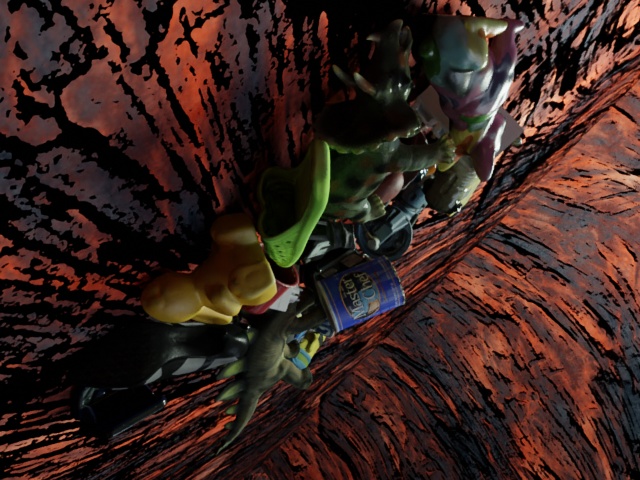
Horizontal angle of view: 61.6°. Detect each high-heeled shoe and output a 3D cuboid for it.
[{"bbox_3d":[-0.228,0.169,0.792,0.249,0.086,0.145,-10,162,-11],"label":"high-heeled shoe"}]

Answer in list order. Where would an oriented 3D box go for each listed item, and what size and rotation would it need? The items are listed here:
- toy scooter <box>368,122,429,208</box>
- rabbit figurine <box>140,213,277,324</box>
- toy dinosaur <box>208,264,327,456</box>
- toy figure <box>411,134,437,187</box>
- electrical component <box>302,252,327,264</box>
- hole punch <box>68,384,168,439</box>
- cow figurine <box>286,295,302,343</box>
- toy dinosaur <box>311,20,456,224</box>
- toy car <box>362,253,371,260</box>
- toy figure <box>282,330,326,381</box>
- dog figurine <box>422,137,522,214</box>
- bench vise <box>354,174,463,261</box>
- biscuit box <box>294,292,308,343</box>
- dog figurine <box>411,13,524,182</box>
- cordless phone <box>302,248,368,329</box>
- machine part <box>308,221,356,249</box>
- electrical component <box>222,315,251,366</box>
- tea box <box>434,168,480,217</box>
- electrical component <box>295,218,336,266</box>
[{"bbox_3d":[0.133,-0.136,0.913,0.184,0.075,0.135,-39,162,-24],"label":"toy scooter"},{"bbox_3d":[-0.153,0.056,0.726,0.173,0.122,0.162,-23,166,-15],"label":"rabbit figurine"},{"bbox_3d":[-0.116,0.234,1.042,0.198,0.105,0.470,2,113,-28],"label":"toy dinosaur"},{"bbox_3d":[0.216,-0.160,1.048,0.154,0.064,0.057,-39,170,-16],"label":"toy figure"},{"bbox_3d":[0.003,0.009,1.040,0.094,0.021,0.063,-34,159,-25],"label":"electrical component"},{"bbox_3d":[-0.311,0.233,0.810,0.116,0.092,0.142,-20,-174,44],"label":"hole punch"},{"bbox_3d":[-0.085,0.195,1.151,0.167,0.098,0.068,-49,154,17],"label":"cow figurine"},{"bbox_3d":[0.040,-0.098,0.750,0.192,0.131,0.404,-6,153,-29],"label":"toy dinosaur"},{"bbox_3d":[0.082,0.112,1.247,0.089,0.053,0.202,-40,-158,30],"label":"toy car"},{"bbox_3d":[-0.051,0.282,1.378,0.180,0.082,0.089,-60,159,-27],"label":"toy figure"},{"bbox_3d":[0.238,-0.159,0.975,0.190,0.172,0.121,-46,-171,6],"label":"dog figurine"},{"bbox_3d":[0.150,-0.038,1.075,0.223,0.129,0.240,-41,177,25],"label":"bench vise"},{"bbox_3d":[-0.065,0.203,1.264,0.059,0.063,0.202,-15,146,-54],"label":"biscuit box"},{"bbox_3d":[0.194,-0.187,0.725,0.191,0.109,0.219,-21,120,-43],"label":"dog figurine"},{"bbox_3d":[0.031,0.110,1.158,0.146,0.089,0.184,-31,144,-33],"label":"cordless phone"},{"bbox_3d":[0.002,-0.013,0.826,0.084,0.139,0.039,13,89,-30],"label":"machine part"},{"bbox_3d":[-0.171,0.164,0.916,0.045,0.102,0.078,-19,125,-58],"label":"electrical component"},{"bbox_3d":[0.309,-0.143,1.226,0.068,0.098,0.169,-36,159,-23],"label":"tea box"},{"bbox_3d":[-0.002,-0.003,0.963,0.119,0.048,0.074,-20,151,-51],"label":"electrical component"}]
